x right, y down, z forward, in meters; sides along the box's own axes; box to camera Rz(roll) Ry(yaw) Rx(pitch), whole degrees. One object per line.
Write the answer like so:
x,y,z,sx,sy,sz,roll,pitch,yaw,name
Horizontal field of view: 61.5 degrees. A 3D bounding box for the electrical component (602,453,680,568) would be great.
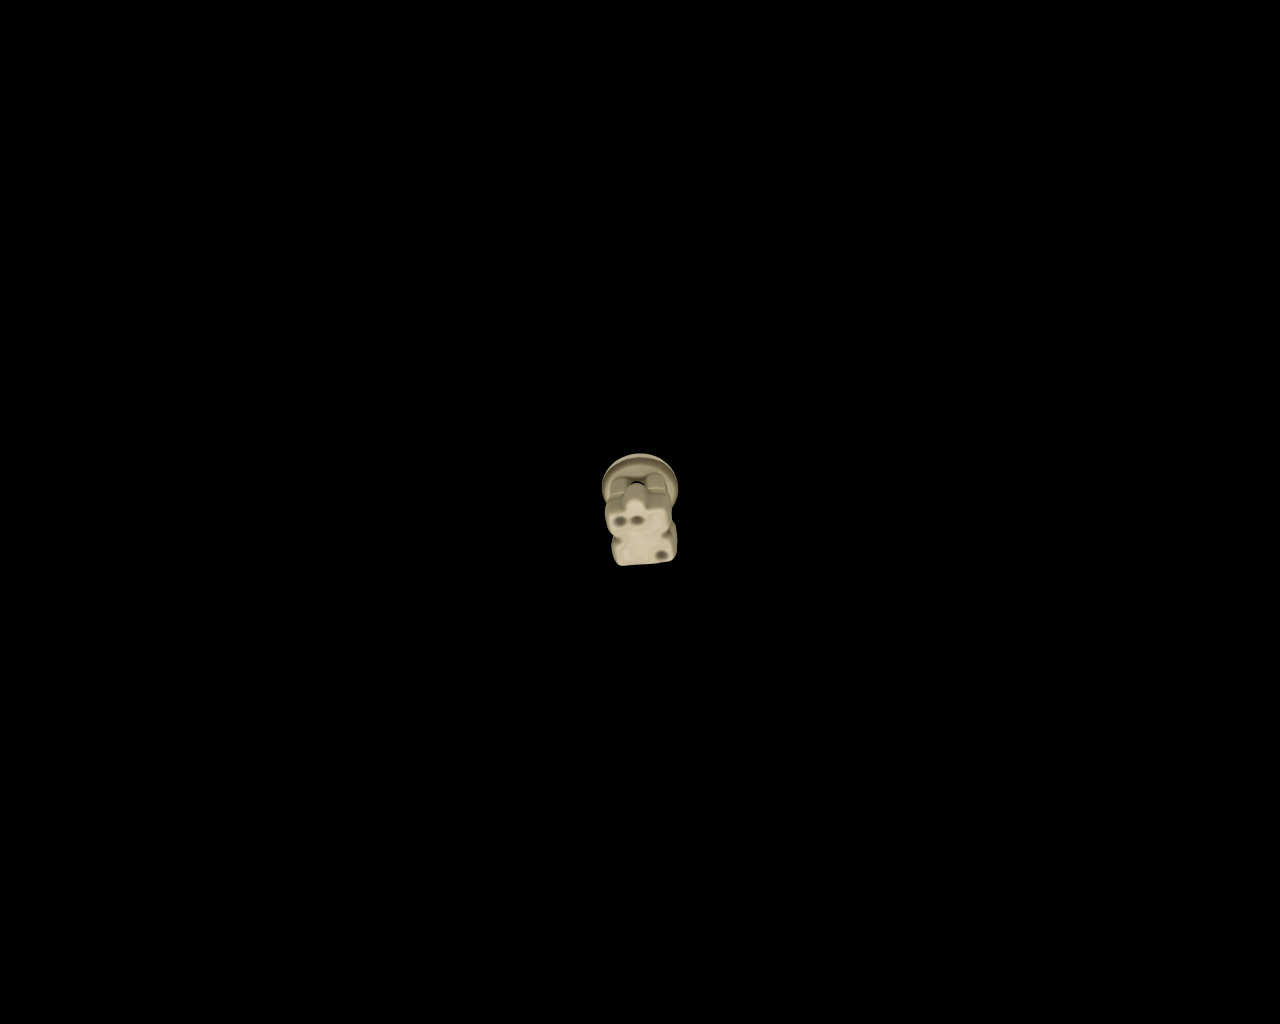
0.001,-0.003,0.650,0.048,0.066,0.055,-5,39,5,electrical component
